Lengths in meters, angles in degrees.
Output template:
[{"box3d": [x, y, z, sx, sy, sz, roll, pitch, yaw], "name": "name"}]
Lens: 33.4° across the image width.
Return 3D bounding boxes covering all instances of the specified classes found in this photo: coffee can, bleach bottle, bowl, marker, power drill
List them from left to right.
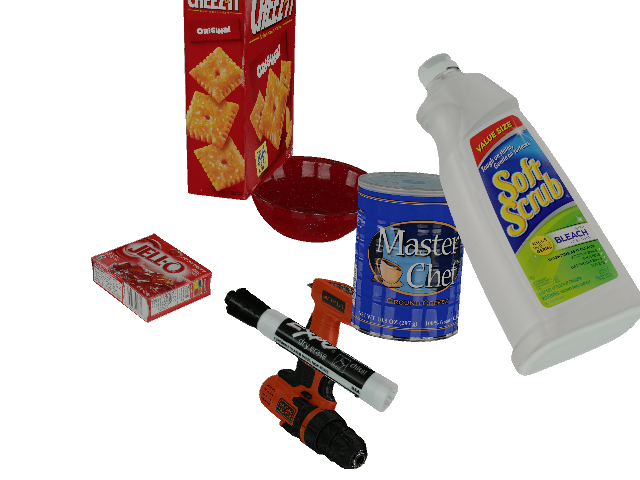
[{"box3d": [-0.008, 0.063, 0.640, 0.121, 0.020, 0.020, 30, 12, 21], "name": "marker"}, {"box3d": [-0.011, -0.042, 1.229, 0.162, 0.055, 0.162, 6, 27, -3], "name": "bowl"}, {"box3d": [0.014, 0.151, 1.245, 0.057, 0.188, 0.185, 15, 10, -43], "name": "power drill"}, {"box3d": [0.082, 0.013, 0.994, 0.103, 0.140, 0.103, 3, 12, -1], "name": "coffee can"}, {"box3d": [0.134, -0.032, 0.791, 0.102, 0.251, 0.068, -19, -24, -18], "name": "bleach bottle"}]

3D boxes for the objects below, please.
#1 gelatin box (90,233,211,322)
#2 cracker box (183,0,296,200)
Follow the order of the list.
[{"box3d": [-0.155, 0.032, 0.978, 0.073, 0.030, 0.089, -23, 41, -39], "name": "gelatin box"}, {"box3d": [-0.075, -0.167, 1.069, 0.072, 0.214, 0.164, 8, 22, 14], "name": "cracker box"}]
